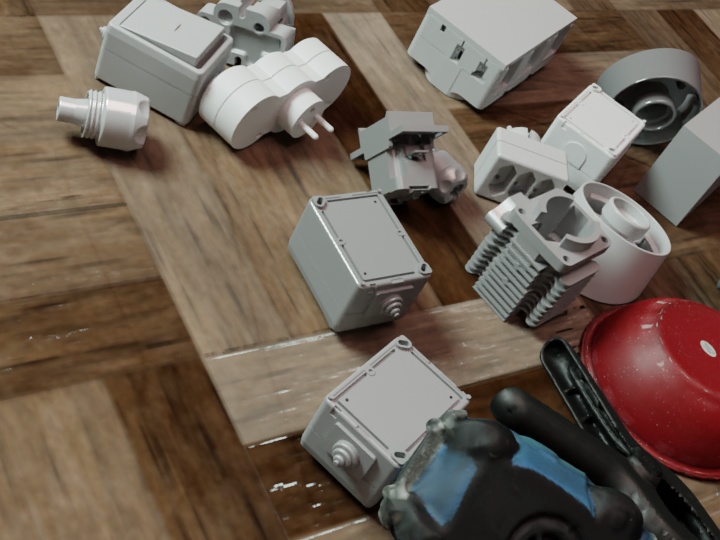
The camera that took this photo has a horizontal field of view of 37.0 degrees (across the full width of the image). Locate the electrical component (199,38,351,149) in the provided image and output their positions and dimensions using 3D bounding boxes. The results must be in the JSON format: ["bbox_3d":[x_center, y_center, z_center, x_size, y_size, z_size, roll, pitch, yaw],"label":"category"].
[{"bbox_3d":[-0.053,-0.129,0.843,0.074,0.052,0.138,43,44,14],"label":"electrical component"}]

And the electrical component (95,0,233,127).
[{"bbox_3d":[-0.154,-0.168,0.819,0.096,0.061,0.061,29,43,-1],"label":"electrical component"}]

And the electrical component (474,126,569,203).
[{"bbox_3d":[0.136,-0.095,0.916,0.066,0.047,0.076,18,44,-12],"label":"electrical component"}]

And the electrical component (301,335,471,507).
[{"bbox_3d":[0.010,0.098,0.662,0.062,0.061,0.096,42,45,13],"label":"electrical component"}]

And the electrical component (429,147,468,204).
[{"bbox_3d":[0.058,-0.084,0.874,0.035,0.035,0.061,-22,61,-40],"label":"electrical component"}]

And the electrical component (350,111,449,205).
[{"bbox_3d":[0.032,-0.086,0.834,0.042,0.081,0.063,-5,82,-30],"label":"electrical component"}]

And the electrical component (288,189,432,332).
[{"bbox_3d":[0.000,0.000,0.746,0.062,0.061,0.096,-10,56,-34],"label":"electrical component"}]

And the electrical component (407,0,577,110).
[{"bbox_3d":[0.124,-0.218,1.012,0.089,0.061,0.150,40,44,11],"label":"electrical component"}]

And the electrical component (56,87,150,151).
[{"bbox_3d":[-0.183,-0.109,0.763,0.062,0.043,0.043,8,48,-21],"label":"electrical component"}]

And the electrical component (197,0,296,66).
[{"bbox_3d":[-0.088,-0.204,0.889,0.078,0.058,0.057,19,41,8],"label":"electrical component"}]

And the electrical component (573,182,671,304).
[{"bbox_3d":[0.205,-0.024,0.893,0.099,0.064,0.099,25,32,-17],"label":"electrical component"}]

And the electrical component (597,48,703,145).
[{"bbox_3d":[0.276,-0.167,1.023,0.099,0.099,0.064,14,52,-16],"label":"electrical component"}]

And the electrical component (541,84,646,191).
[{"bbox_3d":[0.205,-0.116,0.962,0.062,0.061,0.096,39,44,9],"label":"electrical component"}]
